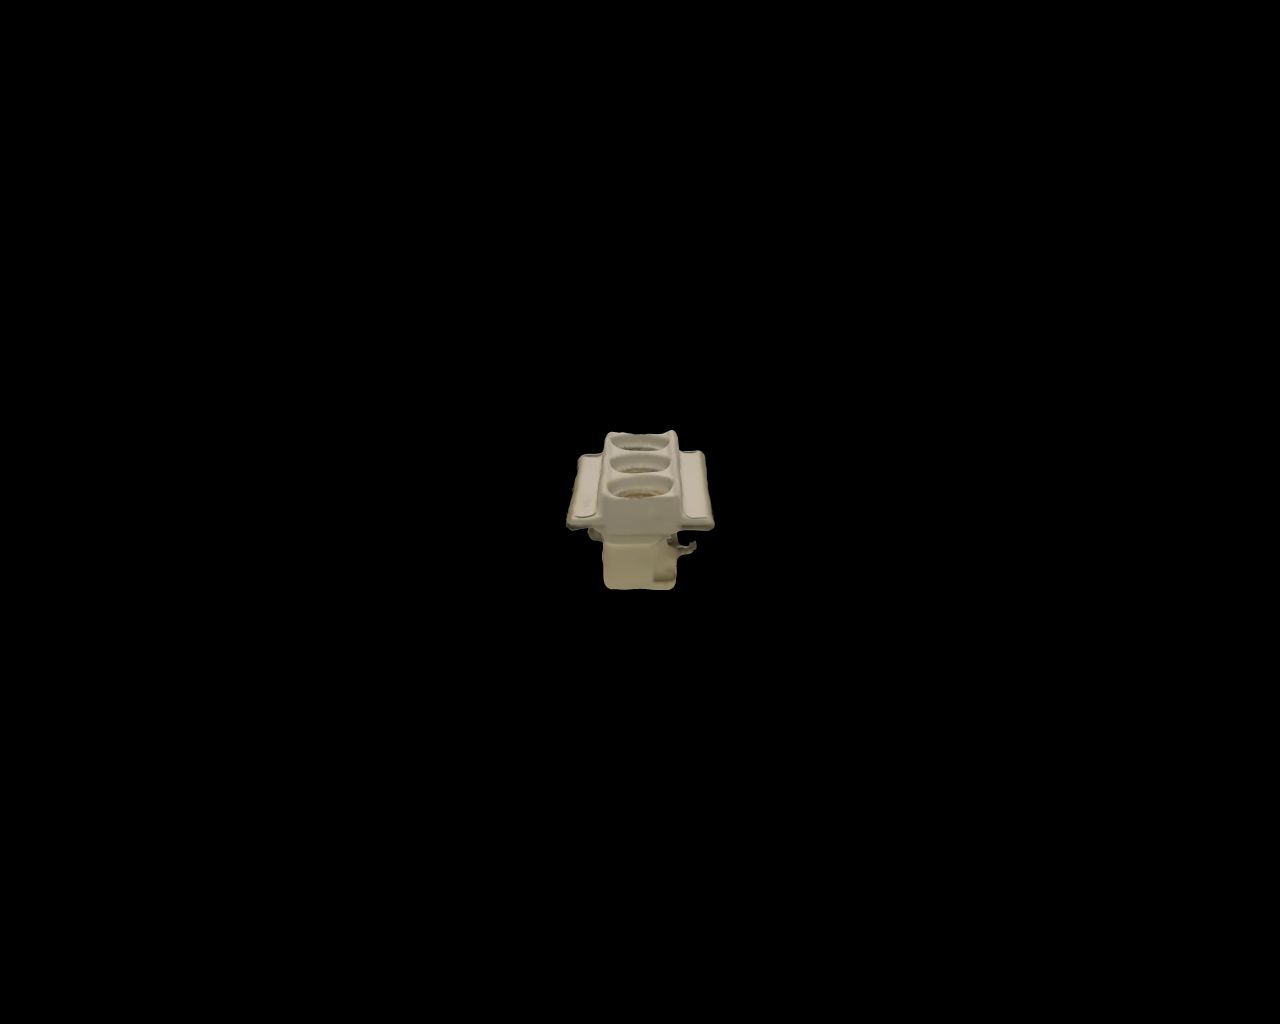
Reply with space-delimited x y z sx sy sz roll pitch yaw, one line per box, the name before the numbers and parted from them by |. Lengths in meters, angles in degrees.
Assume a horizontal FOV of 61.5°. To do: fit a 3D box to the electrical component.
electrical component | 0.001 -0.003 0.650 0.079 0.063 0.121 0 21 0
